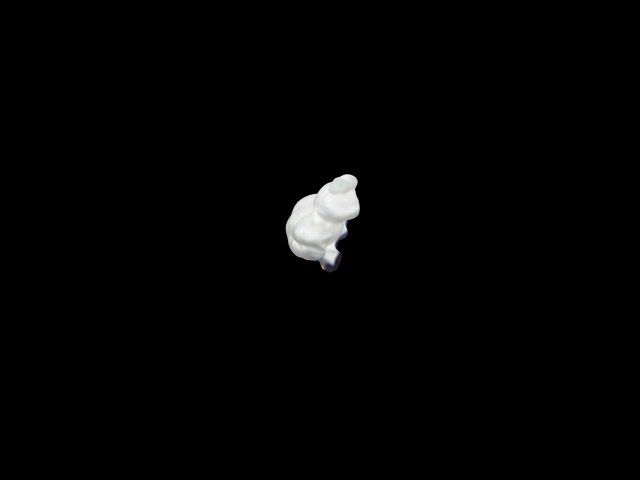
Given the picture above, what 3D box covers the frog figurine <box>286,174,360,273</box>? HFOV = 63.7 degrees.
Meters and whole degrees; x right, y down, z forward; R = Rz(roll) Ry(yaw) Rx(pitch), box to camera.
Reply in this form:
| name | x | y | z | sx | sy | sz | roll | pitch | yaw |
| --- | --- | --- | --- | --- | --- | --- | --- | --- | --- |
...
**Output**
| name | x | y | z | sx | sy | sz | roll | pitch | yaw |
| --- | --- | --- | --- | --- | --- | --- | --- | --- | --- |
| frog figurine | 0.003 | -0.043 | 0.850 | 0.123 | 0.140 | 0.155 | 27 | -32 | 19 |
